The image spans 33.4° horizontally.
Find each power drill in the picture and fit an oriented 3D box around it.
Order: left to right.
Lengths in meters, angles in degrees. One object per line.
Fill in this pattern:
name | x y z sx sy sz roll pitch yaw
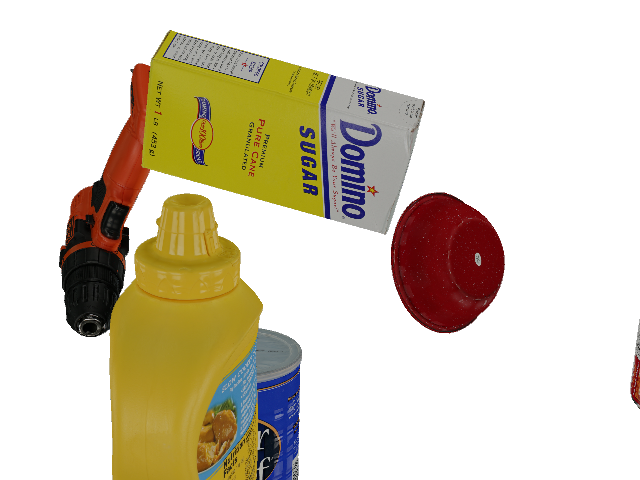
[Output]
power drill | -0.160 -0.036 0.868 0.057 0.188 0.184 20 29 -24

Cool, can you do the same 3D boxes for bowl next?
bowl | 0.156 0.023 1.197 0.161 0.162 0.055 0 -5 -39

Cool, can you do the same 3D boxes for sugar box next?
sugar box | -0.027 -0.070 0.712 0.176 0.093 0.048 17 43 4

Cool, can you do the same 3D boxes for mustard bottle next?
mustard bottle | -0.054 0.073 0.440 0.058 0.192 0.096 8 23 12

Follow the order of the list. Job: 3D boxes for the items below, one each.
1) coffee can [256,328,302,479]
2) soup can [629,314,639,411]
coffee can | -0.066 0.149 0.818 0.103 0.140 0.103 1 15 0
soup can | 0.213 0.048 0.595 0.068 0.102 0.068 2 22 -1
